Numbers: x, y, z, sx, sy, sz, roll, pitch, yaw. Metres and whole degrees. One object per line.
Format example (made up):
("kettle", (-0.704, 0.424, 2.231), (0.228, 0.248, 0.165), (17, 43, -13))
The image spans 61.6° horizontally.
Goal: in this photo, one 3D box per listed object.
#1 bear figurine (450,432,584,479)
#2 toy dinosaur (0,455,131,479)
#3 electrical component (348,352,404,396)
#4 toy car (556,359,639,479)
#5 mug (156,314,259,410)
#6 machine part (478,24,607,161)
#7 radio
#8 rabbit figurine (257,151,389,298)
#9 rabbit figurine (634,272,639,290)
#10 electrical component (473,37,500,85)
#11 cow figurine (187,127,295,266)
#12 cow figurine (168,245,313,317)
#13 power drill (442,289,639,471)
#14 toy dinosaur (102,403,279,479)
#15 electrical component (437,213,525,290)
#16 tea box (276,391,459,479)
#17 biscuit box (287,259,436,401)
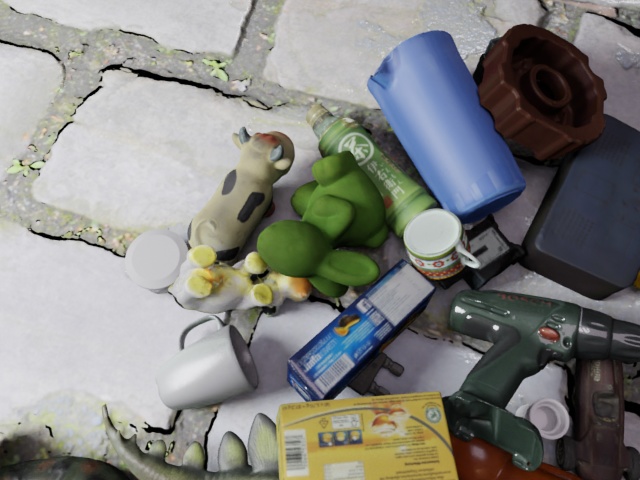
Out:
("bear figurine", (0.207, 0.282, 0.589), (0.196, 0.120, 0.131), (22, 114, 34))
("toy dinosaur", (-0.288, 0.298, 0.576), (0.405, 0.131, 0.192), (5, 65, -7))
("electrical component", (0.053, 0.156, 0.671), (0.094, 0.021, 0.063), (30, 73, 11))
("toy car", (0.336, 0.188, 0.644), (0.089, 0.053, 0.202), (10, 72, 7))
("mug", (-0.143, 0.149, 0.646), (0.107, 0.080, 0.109), (-26, 69, -2))
("machine part", (0.287, -0.191, 0.695), (0.179, 0.056, 0.179), (8, 68, -19))
("radio", (0.374, -0.043, 0.717), (0.131, 0.073, 0.229), (29, 74, 9))
("rabbit figurine", (-0.001, -0.002, 0.671), (0.170, 0.121, 0.159), (-37, 93, -37))
("rabbit figurine", (0.497, -0.001, 0.674), (0.122, 0.162, 0.173), (38, 56, 25))
("electrical component", (0.297, -0.240, 0.795), (0.115, 0.058, 0.134), (-16, 72, -8))
("cow figurine", (-0.099, -0.061, 0.695), (0.085, 0.127, 0.195), (31, 76, 7))
("cow figurine", (-0.098, 0.062, 0.671), (0.167, 0.098, 0.068), (10, 60, -28))
("power drill", (0.238, 0.140, 0.592), (0.232, 0.085, 0.207), (16, 51, 30))
("toy dinosaur", (-0.027, 0.295, 0.583), (0.472, 0.105, 0.198), (14, 63, -4))
("electrical component", (0.198, 0.027, 0.703), (0.119, 0.047, 0.075), (-36, 73, -11))
("tea box", (0.043, 0.212, 0.543), (0.170, 0.068, 0.098), (0, 61, -8))
("biscuit box", (0.050, 0.112, 0.642), (0.203, 0.062, 0.059), (-38, 69, -24))
